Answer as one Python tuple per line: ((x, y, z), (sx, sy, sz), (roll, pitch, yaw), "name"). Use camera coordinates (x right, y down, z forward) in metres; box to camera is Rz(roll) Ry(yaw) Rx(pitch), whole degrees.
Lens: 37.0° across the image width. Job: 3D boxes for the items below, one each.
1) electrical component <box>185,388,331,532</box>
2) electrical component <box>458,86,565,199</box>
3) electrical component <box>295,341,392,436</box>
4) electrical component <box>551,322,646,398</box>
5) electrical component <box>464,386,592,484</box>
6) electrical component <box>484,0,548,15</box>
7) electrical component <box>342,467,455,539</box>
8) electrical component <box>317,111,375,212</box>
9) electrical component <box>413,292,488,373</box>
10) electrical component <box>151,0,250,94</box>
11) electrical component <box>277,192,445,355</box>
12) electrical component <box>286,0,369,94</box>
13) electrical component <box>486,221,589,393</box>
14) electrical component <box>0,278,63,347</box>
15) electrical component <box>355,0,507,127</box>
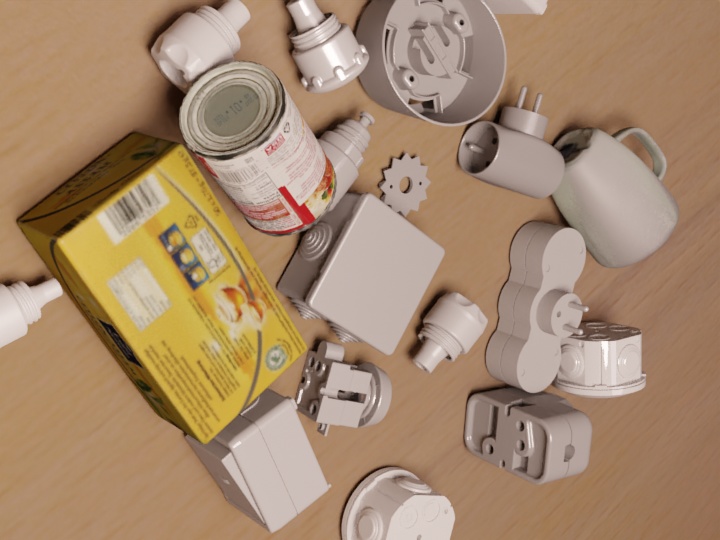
((-0.069, 0.132, 0.735), (0.061, 0.062, 0.096), (-35, 120, -26), "electrical component")
((0.123, -0.102, 0.837), (0.077, 0.043, 0.079), (14, 93, -39), "electrical component")
((-0.011, 0.088, 0.780), (0.055, 0.048, 0.066), (14, 92, -32), "electrical component")
((0.204, 0.077, 0.922), (0.080, 0.080, 0.051), (-10, 102, -36), "electrical component")
((0.139, 0.132, 0.874), (0.059, 0.095, 0.053), (-5, 104, -37), "electrical component")
((0.100, -0.221, 0.755), (0.061, 0.096, 0.061), (32, 82, -37), "electrical component")
((0.030, 0.198, 0.835), (0.080, 0.051, 0.080), (-10, 107, -36), "electrical component")
((-0.017, -0.076, 0.736), (0.078, 0.040, 0.040), (-53, 127, -15), "electrical component")
((0.066, 0.051, 0.831), (0.062, 0.043, 0.043), (-51, 126, -15), "electrical component")
((-0.094, -0.140, 0.659), (0.062, 0.043, 0.043), (-49, 126, -19), "electrical component")
((0.000, 0.000, 0.764), (0.100, 0.048, 0.099), (34, 80, -38), "electrical component")
((-0.026, -0.151, 0.710), (0.048, 0.048, 0.062), (-40, 115, -23), "electrical component")
((0.156, 0.033, 0.877), (0.052, 0.074, 0.138), (10, 95, -39), "electrical component")
((-0.202, 0.023, 0.622), (0.061, 0.035, 0.035), (-30, 118, -31), "electrical component")
((0.048, -0.152, 0.752), (0.099, 0.064, 0.099), (-10, 108, -36), "electrical component")
